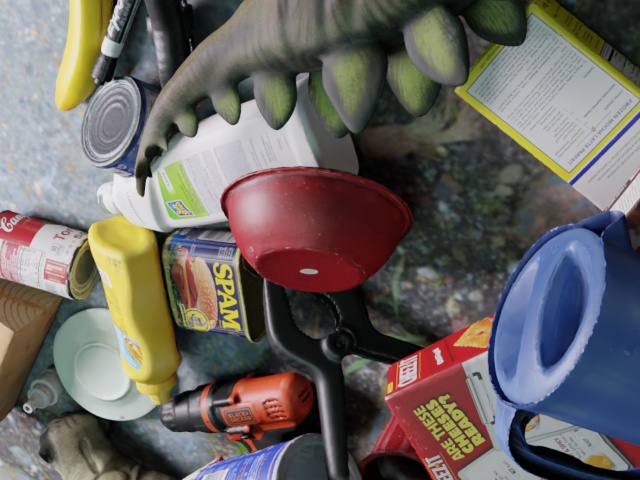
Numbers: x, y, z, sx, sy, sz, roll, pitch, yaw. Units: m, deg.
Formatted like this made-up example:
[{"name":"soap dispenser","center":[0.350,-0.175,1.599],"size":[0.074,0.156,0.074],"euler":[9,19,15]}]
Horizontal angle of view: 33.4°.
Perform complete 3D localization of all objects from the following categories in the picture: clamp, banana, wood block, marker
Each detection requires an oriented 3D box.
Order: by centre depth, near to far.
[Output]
[{"name":"clamp","center":[-0.121,-0.188,0.866],"size":[0.039,0.120,0.171],"euler":[3,139,3]},{"name":"marker","center":[-0.167,-0.187,0.902],"size":[0.020,0.020,0.121],"euler":[28,111,8]},{"name":"banana","center":[-0.208,-0.199,0.923],"size":[0.070,0.037,0.198],"euler":[23,125,34]},{"name":"clamp","center":[0.012,0.104,0.938],"size":[0.210,0.164,0.036],"euler":[43,159,6]},{"name":"wood block","center":[-0.358,0.118,1.130],"size":[0.091,0.090,0.206],"euler":[35,126,4]}]

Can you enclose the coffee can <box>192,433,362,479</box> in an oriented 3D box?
[{"name":"coffee can","center":[-0.043,0.239,0.963],"size":[0.141,0.102,0.103],"euler":[-26,104,44]}]

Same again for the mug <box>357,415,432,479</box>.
[{"name":"mug","center":[0.092,0.217,0.986],"size":[0.093,0.081,0.117],"euler":[-10,113,28]}]

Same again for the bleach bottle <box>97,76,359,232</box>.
[{"name":"bleach bottle","center":[-0.096,-0.065,0.929],"size":[0.251,0.068,0.102],"euler":[-10,113,31]}]

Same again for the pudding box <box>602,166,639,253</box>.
[{"name":"pudding box","center":[0.262,-0.002,0.771],"size":[0.113,0.039,0.090],"euler":[23,128,-8]}]

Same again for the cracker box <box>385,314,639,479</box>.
[{"name":"cracker box","center":[0.185,0.135,0.873],"size":[0.214,0.072,0.164],"euler":[-27,103,14]}]

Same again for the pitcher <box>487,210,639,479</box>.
[{"name":"pitcher","center":[0.245,0.100,0.750],"size":[0.242,0.145,0.149],"euler":[23,140,-16]}]

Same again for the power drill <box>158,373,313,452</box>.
[{"name":"power drill","center":[-0.060,0.222,1.073],"size":[0.185,0.057,0.187],"euler":[-13,112,36]}]

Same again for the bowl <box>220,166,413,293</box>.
[{"name":"bowl","center":[-0.006,0.001,0.876],"size":[0.162,0.055,0.162],"euler":[6,156,2]}]

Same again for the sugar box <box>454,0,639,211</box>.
[{"name":"sugar box","center":[0.198,-0.094,0.791],"size":[0.176,0.048,0.093],"euler":[38,125,-3]}]

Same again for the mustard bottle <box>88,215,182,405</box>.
[{"name":"mustard bottle","center":[-0.172,0.077,1.029],"size":[0.096,0.058,0.191],"euler":[33,138,53]}]

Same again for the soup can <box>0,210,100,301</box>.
[{"name":"soup can","center":[-0.272,0.015,1.048],"size":[0.102,0.068,0.068],"euler":[15,122,15]}]

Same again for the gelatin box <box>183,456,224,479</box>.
[{"name":"gelatin box","center":[-0.104,0.264,1.072],"size":[0.073,0.030,0.089],"euler":[50,136,0]}]

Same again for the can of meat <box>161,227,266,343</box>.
[{"name":"can of meat","center":[-0.093,0.039,0.988],"size":[0.084,0.057,0.102],"euler":[6,118,24]}]

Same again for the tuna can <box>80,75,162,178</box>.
[{"name":"tuna can","center":[-0.171,-0.099,0.930],"size":[0.086,0.033,0.086],"euler":[-14,68,39]}]
